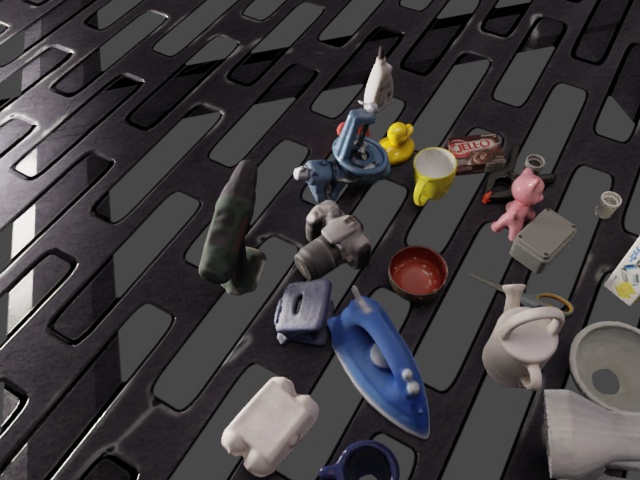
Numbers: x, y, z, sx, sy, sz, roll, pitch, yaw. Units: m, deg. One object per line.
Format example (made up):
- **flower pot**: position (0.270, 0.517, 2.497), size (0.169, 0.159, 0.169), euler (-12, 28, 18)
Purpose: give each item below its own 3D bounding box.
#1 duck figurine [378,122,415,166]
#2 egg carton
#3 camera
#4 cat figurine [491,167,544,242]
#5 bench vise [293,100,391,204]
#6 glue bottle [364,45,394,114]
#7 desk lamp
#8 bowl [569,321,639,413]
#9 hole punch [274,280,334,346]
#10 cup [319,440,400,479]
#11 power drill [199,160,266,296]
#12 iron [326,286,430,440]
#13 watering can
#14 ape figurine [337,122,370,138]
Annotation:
- **duck figurine**: position (0.166, -0.221, 1.274), size (0.105, 0.086, 0.077), euler (-29, 59, -17)
- **egg carton**: position (-0.078, 0.300, 0.924), size (0.107, 0.069, 0.150), euler (32, 62, 22)
- **camera**: position (0.010, 0.004, 1.111), size (0.137, 0.101, 0.143), euler (-33, 60, -20)
- **cat figurine**: position (0.405, -0.079, 1.148), size (0.067, 0.118, 0.128), euler (28, 60, 20)
- **bench vise**: position (0.055, -0.169, 1.159), size (0.208, 0.220, 0.121), euler (-33, 60, -20)
- **glue bottle**: position (0.140, -0.377, 1.331), size (0.078, 0.173, 0.037), euler (-39, 62, -22)
- **desk lamp**: position (0.402, 0.299, 0.823), size (0.203, 0.214, 0.118), euler (5, 55, 6)
- **bowl**: position (0.493, 0.225, 0.958), size (0.167, 0.075, 0.167), euler (-1, 55, 1)
- **hole punch**: position (-0.029, 0.128, 1.030), size (0.101, 0.091, 0.108), euler (8, 55, 7)
- **cup**: position (0.058, 0.360, 0.862), size (0.117, 0.095, 0.091), euler (-2, 55, 1)
- **power drill**: position (-0.153, -0.002, 1.053), size (0.075, 0.208, 0.229), euler (9, 56, 8)
- **iron**: position (0.112, 0.196, 0.948), size (0.119, 0.141, 0.257), euler (-26, 58, -15)
- **watering can**: position (0.331, 0.154, 0.939), size (0.101, 0.194, 0.172), euler (-21, 57, -13)
- **ape figurine**: position (0.078, -0.250, 1.293), size (0.076, 0.092, 0.077), euler (-23, 57, -14)
